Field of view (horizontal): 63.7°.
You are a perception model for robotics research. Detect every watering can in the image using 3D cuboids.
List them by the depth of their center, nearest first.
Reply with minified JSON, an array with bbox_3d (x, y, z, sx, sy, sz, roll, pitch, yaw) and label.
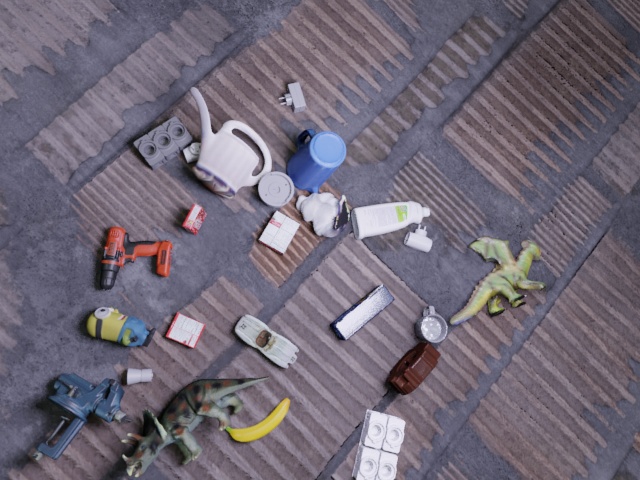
[{"bbox_3d":[-0.297,-0.267,1.524,0.343,0.104,0.226,39,77,-30],"label":"watering can"}]

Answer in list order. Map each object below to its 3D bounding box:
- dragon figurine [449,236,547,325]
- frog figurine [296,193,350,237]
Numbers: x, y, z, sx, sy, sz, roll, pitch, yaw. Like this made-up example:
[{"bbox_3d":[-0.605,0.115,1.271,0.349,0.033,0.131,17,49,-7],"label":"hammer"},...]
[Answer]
[{"bbox_3d":[0.557,0.105,1.653,0.412,0.119,0.247,-14,65,-14],"label":"dragon figurine"},{"bbox_3d":[0.005,-0.080,1.592,0.159,0.122,0.138,6,86,28],"label":"frog figurine"}]
